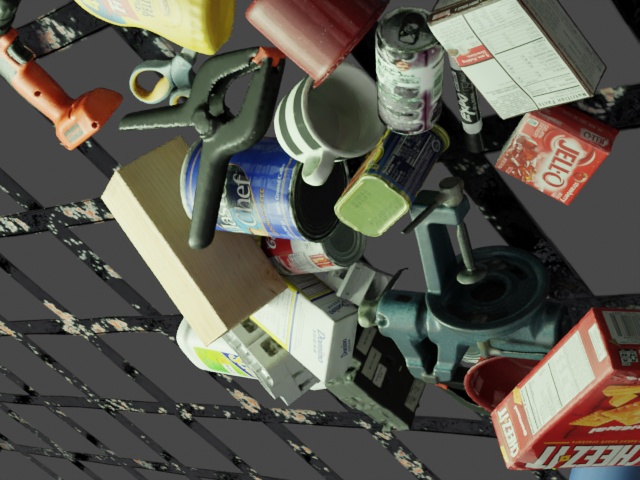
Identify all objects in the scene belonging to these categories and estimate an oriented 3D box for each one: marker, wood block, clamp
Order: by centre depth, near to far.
[{"bbox_3d":[0.125,-0.117,0.903,0.020,0.020,0.121,14,148,26],"label":"marker"},{"bbox_3d":[-0.099,-0.101,1.018,0.210,0.036,0.164,-37,75,35],"label":"clamp"},{"bbox_3d":[-0.140,0.002,1.179,0.206,0.090,0.090,54,152,3],"label":"wood block"},{"bbox_3d":[0.224,0.203,1.305,0.172,0.039,0.120,21,145,23],"label":"clamp"}]

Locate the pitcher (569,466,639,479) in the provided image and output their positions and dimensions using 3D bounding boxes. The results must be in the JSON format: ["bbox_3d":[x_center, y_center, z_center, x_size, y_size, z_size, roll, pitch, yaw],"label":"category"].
[{"bbox_3d":[0.337,0.347,1.218,0.145,0.242,0.149,6,149,30],"label":"pitcher"}]

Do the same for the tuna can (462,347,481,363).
[{"bbox_3d":[0.160,0.101,1.203,0.086,0.033,0.086,22,151,13],"label":"tuna can"}]

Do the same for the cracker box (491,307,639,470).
[{"bbox_3d":[0.286,0.148,1.018,0.164,0.072,0.214,3,144,-19],"label":"cracker box"}]

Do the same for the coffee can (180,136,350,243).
[{"bbox_3d":[-0.055,-0.054,1.078,0.141,0.102,0.102,7,145,34],"label":"coffee can"}]

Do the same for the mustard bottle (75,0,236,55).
[{"bbox_3d":[-0.169,-0.233,0.941,0.192,0.058,0.096,20,141,17],"label":"mustard bottle"}]

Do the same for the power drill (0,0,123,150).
[{"bbox_3d":[-0.304,-0.188,1.138,0.187,0.057,0.185,42,153,-17],"label":"power drill"}]

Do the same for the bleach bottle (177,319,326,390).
[{"bbox_3d":[-0.069,0.155,1.468,0.251,0.068,0.102,7,146,30],"label":"bleach bottle"}]

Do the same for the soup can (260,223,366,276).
[{"bbox_3d":[-0.008,0.001,1.160,0.102,0.068,0.068,-10,133,48],"label":"soup can"}]

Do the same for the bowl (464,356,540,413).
[{"bbox_3d":[0.239,0.141,1.152,0.162,0.055,0.162,9,145,6],"label":"bowl"}]

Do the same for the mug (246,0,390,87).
[{"bbox_3d":[0.003,-0.190,0.840,0.081,0.093,0.117,40,119,-9],"label":"mug"}]

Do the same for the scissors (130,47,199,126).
[{"bbox_3d":[-0.122,-0.163,1.054,0.096,0.016,0.202,41,149,-24],"label":"scissors"}]

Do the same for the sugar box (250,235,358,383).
[{"bbox_3d":[-0.031,0.076,1.232,0.176,0.048,0.093,36,133,34],"label":"sugar box"}]

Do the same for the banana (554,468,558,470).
[{"bbox_3d":[0.347,0.220,1.197,0.198,0.069,0.037,-12,170,41],"label":"banana"}]

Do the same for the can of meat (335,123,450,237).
[{"bbox_3d":[0.064,-0.059,0.982,0.057,0.083,0.102,34,152,-5],"label":"can of meat"}]

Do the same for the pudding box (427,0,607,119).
[{"bbox_3d":[0.149,-0.148,0.813,0.090,0.039,0.113,-11,134,48],"label":"pudding box"}]

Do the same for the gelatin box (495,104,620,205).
[{"bbox_3d":[0.197,-0.075,0.894,0.073,0.030,0.089,28,151,3],"label":"gelatin box"}]
